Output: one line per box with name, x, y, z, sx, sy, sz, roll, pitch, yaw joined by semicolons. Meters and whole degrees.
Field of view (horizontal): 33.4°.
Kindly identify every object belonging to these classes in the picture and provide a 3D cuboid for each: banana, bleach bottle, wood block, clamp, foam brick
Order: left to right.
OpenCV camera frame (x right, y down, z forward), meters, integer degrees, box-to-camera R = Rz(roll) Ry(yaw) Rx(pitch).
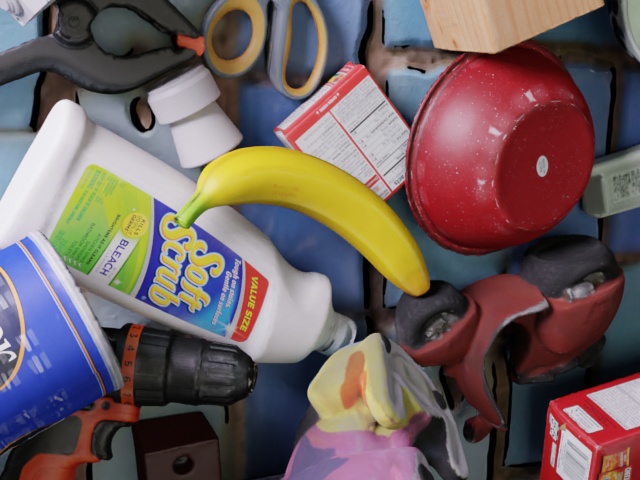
clamp;-0.156;-0.143;0.652;0.171;0.039;0.120;-2;106;-18
foam brick;-0.098;0.166;0.738;0.053;0.051;0.078;-8;105;-17
bleach bottle;-0.079;0.011;0.701;0.250;0.068;0.103;27;103;-24
banana;-0.003;-0.018;0.698;0.197;0.037;0.069;17;89;-29
wood block;0.099;-0.235;0.690;0.090;0.090;0.206;-25;109;-13

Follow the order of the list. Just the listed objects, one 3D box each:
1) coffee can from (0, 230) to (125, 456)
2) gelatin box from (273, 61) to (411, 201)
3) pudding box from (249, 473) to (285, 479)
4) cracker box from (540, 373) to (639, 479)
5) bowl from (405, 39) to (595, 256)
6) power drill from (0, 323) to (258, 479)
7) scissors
coffee can;-0.194;0.072;0.587;0.140;0.103;0.103;-30;111;-18
gelatin box;0.023;-0.065;0.736;0.073;0.030;0.089;-43;114;-6
pudding box;-0.018;0.218;0.786;0.113;0.039;0.090;-7;103;-20
cracker box;0.277;0.179;0.842;0.213;0.072;0.164;-13;121;-20
bowl;0.139;-0.058;0.746;0.161;0.055;0.162;-11;113;-28
power drill;-0.139;0.145;0.672;0.184;0.057;0.187;6;82;3
scissors;-0.037;-0.190;0.693;0.096;0.016;0.202;-10;105;-17
